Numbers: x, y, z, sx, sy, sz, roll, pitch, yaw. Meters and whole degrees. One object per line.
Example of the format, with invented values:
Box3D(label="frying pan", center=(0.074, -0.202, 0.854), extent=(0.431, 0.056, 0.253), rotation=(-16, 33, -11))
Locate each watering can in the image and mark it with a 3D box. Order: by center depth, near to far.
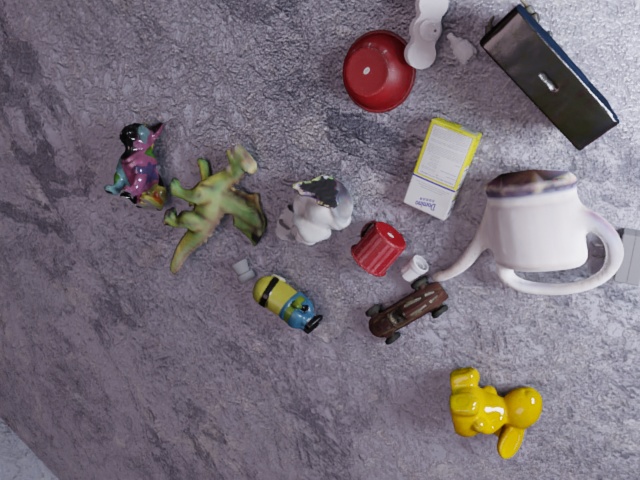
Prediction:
Box3D(label="watering can", center=(0.342, -0.010, 0.923), extent=(0.346, 0.223, 0.105), rotation=(-3, 11, 41))

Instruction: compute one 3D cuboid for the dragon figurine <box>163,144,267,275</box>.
Box3D(label="dragon figurine", center=(-0.251, -0.055, 1.284), extent=(0.244, 0.403, 0.124), rotation=(21, 25, 17))

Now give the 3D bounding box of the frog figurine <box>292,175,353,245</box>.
Box3D(label="frog figurine", center=(0.003, -0.057, 1.128), extent=(0.138, 0.155, 0.125), rotation=(16, 48, 14))
